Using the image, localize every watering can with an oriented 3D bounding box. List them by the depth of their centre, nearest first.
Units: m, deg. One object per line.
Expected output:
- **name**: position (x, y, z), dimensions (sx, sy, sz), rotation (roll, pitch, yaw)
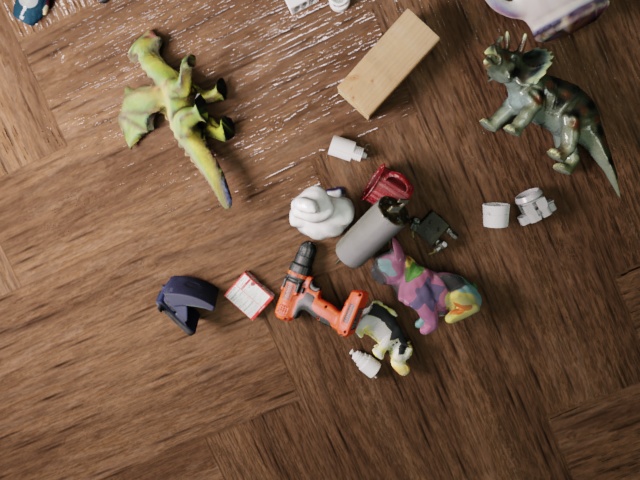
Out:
- **watering can**: position (0.500, -0.536, 1.019), dimensions (0.347, 0.105, 0.223), rotation (-26, 95, 7)

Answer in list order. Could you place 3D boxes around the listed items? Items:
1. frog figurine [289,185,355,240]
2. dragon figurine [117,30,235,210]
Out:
- **frog figurine**: position (0.003, -0.054, 1.071), dimensions (0.137, 0.160, 0.122), rotation (1, 99, 3)
- **dragon figurine**: position (-0.325, -0.256, 1.118), dimensions (0.242, 0.123, 0.409), rotation (-6, 94, 21)
